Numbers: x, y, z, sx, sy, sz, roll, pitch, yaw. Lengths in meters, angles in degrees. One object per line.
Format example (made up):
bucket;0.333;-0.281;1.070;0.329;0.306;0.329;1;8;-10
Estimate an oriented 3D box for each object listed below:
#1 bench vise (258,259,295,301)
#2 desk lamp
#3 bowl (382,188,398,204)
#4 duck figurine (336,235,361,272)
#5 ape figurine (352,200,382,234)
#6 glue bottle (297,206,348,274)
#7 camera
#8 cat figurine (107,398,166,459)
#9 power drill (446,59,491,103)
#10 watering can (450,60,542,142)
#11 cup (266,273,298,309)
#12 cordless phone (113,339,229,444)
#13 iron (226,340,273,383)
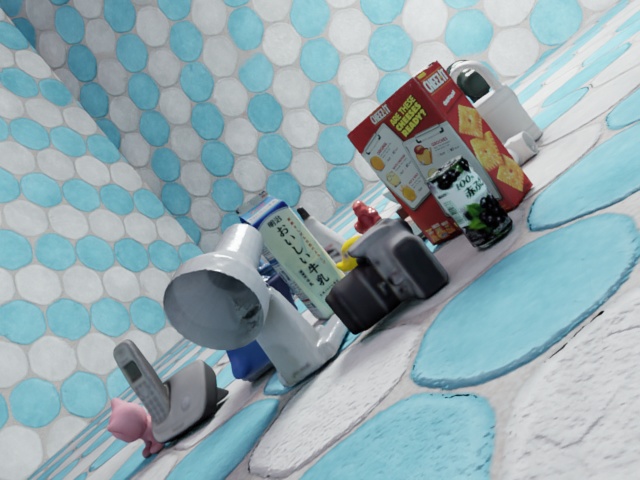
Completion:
bench vise;-0.140;0.068;1.425;0.121;0.220;0.207;-40;4;-9
desk lamp;-0.076;0.085;0.740;0.117;0.213;0.203;-37;5;25
bowl;0.234;-0.134;1.365;0.167;0.075;0.167;-39;4;4
duck figurine;0.074;0.030;0.902;0.104;0.086;0.077;-38;4;10
ape figurine;0.117;-0.062;1.490;0.077;0.092;0.076;-35;6;43
glue bottle;0.010;0.004;1.137;0.078;0.173;0.037;-37;5;22
camera;0.068;0.043;0.714;0.137;0.101;0.143;-39;4;-2
cat figurine;-0.307;0.309;0.992;0.067;0.118;0.128;-34;6;44
power drill;0.339;-0.289;1.198;0.075;0.208;0.230;-38;4;11
watering can;0.307;-0.240;1.052;0.100;0.194;0.173;-36;5;35
cup;-0.081;0.121;1.209;0.117;0.095;0.092;-38;5;16
cordless phone;-0.256;0.229;0.942;0.147;0.185;0.094;-37;5;25
iron;-0.104;0.132;0.975;0.118;0.141;0.258;-38;4;9
